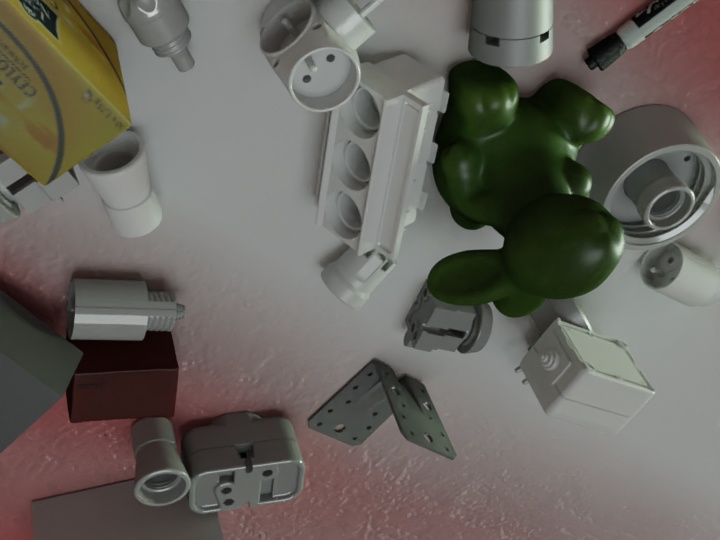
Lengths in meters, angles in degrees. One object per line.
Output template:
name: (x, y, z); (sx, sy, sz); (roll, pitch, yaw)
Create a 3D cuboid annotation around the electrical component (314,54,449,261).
electrical component: (0.014, -0.079, 0.724); (0.063, 0.079, 0.121); (-27, 142, -38)

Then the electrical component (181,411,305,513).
electrical component: (-0.099, 0.158, 0.896); (0.095, 0.059, 0.053); (-5, 131, -16)

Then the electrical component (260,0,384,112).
electrical component: (-0.018, -0.145, 0.651); (0.079, 0.077, 0.044); (-39, 131, 14)

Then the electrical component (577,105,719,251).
electrical component: (0.223, -0.064, 0.821); (0.108, 0.060, 0.108); (-10, 132, -12)

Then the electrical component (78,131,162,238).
electrical component: (-0.154, -0.053, 0.706); (0.044, 0.044, 0.065); (-17, 138, -6)

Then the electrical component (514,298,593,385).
electrical component: (0.169, 0.074, 0.926); (0.074, 0.052, 0.138); (-30, 132, 7)

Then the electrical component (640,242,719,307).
electrical component: (0.282, 0.008, 0.916); (0.081, 0.043, 0.043); (22, 119, -34)

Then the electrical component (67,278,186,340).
electrical component: (-0.166, 0.029, 0.770); (0.081, 0.043, 0.043); (3, 128, -22)

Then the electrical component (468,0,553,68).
electrical component: (0.098, -0.164, 0.694); (0.055, 0.055, 0.047); (-11, 128, -11)

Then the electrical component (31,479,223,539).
electrical component: (-0.192, 0.231, 0.904); (0.150, 0.089, 0.061); (-11, 132, -11)

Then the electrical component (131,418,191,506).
electrical component: (-0.163, 0.150, 0.861); (0.044, 0.065, 0.044); (-11, 133, -12)

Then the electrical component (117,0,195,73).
electrical component: (-0.117, -0.145, 0.644); (0.035, 0.035, 0.061); (-26, 135, 3)

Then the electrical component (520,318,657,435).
electrical component: (0.174, 0.087, 0.859); (0.096, 0.061, 0.061); (18, 121, -31)

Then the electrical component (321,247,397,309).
electrical component: (0.000, 0.000, 0.810); (0.046, 0.040, 0.040); (-46, 129, 14)

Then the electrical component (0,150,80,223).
electrical component: (-0.215, -0.062, 0.673); (0.055, 0.048, 0.066); (-34, 133, -1)

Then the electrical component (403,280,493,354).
electrical component: (0.073, 0.041, 0.868); (0.055, 0.048, 0.066); (13, 123, -20)
